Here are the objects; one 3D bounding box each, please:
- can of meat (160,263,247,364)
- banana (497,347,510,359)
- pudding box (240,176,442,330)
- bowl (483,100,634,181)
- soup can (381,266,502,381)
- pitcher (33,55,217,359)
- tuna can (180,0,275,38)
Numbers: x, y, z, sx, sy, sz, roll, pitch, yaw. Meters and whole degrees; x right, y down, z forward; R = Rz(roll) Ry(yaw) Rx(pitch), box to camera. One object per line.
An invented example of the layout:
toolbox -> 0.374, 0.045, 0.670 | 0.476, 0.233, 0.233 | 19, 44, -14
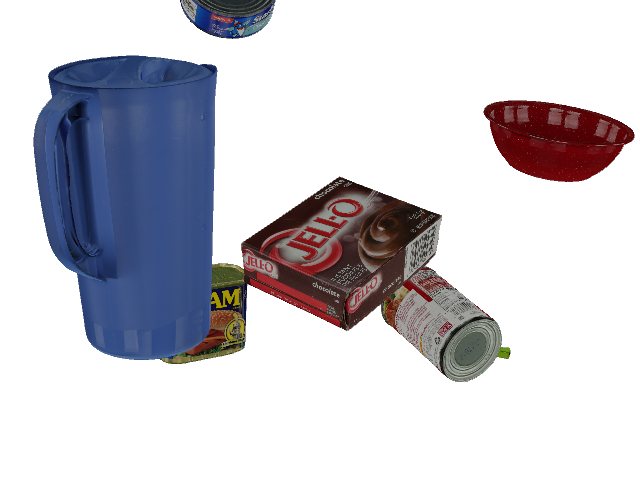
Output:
can of meat -> -0.125, 0.076, 1.109 | 0.101, 0.084, 0.058 | -7, 20, -32
banana -> 0.136, 0.089, 1.206 | 0.069, 0.037, 0.198 | 4, 23, -25
pudding box -> 0.015, 0.006, 0.726 | 0.090, 0.039, 0.113 | 24, 39, 30
bowl -> 0.253, -0.104, 1.157 | 0.162, 0.055, 0.162 | 6, 22, -3
soup can -> 0.111, 0.076, 0.983 | 0.068, 0.068, 0.102 | 0, 25, -32
pitcher -> -0.155, -0.025, 0.881 | 0.149, 0.243, 0.145 | -5, 21, -14
tuna can -> -0.081, -0.221, 0.945 | 0.086, 0.086, 0.034 | 0, -30, -14
